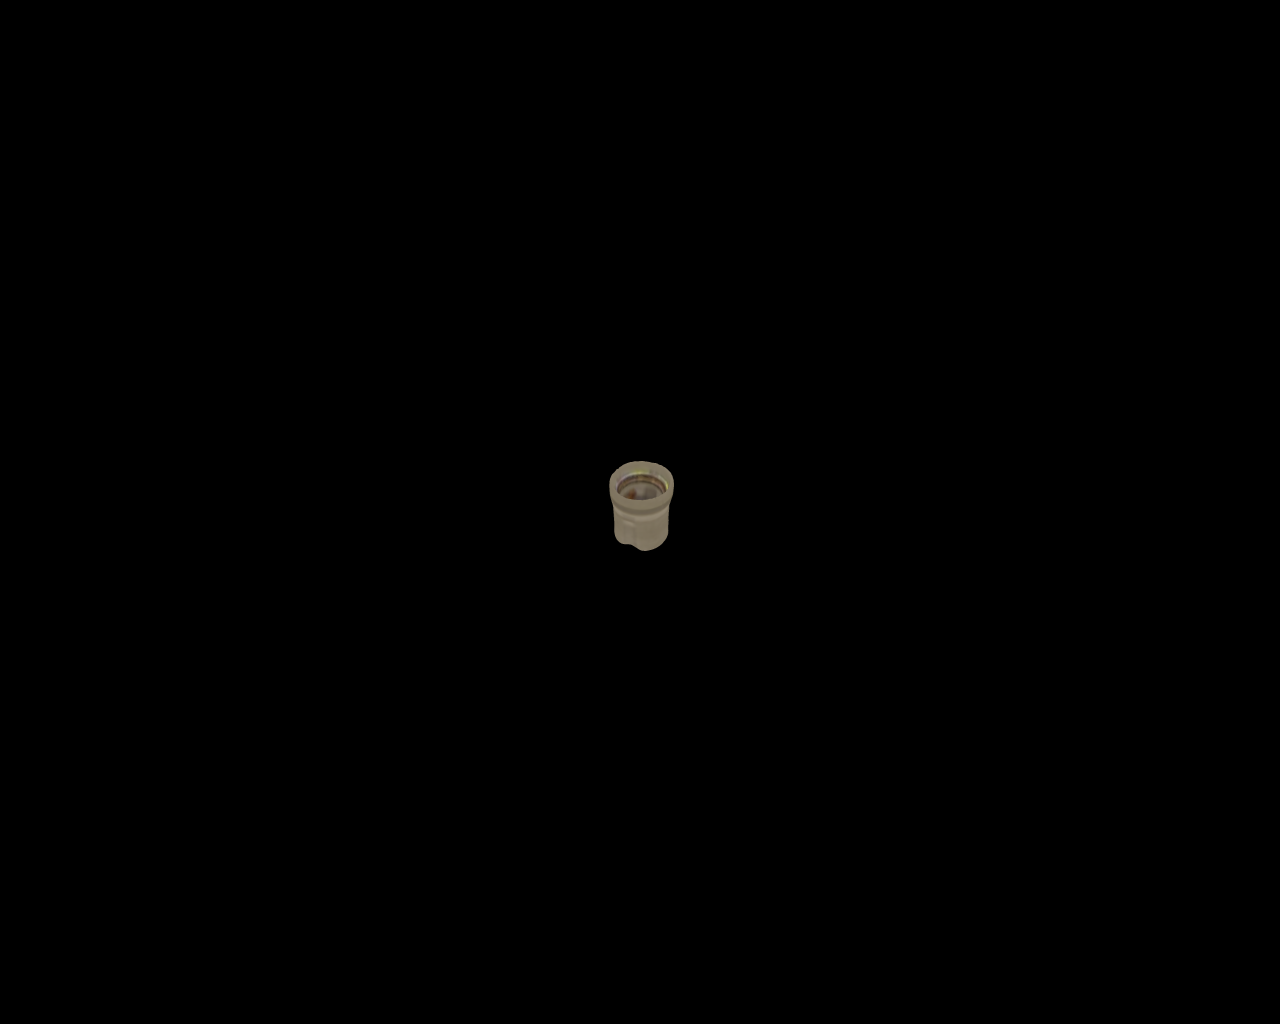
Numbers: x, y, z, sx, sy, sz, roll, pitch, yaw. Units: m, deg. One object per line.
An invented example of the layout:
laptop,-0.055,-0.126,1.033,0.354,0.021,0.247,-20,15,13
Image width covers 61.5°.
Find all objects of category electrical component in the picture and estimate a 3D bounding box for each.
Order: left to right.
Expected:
electrical component,0.001,-0.003,0.650,0.040,0.046,0.040,0,41,0
